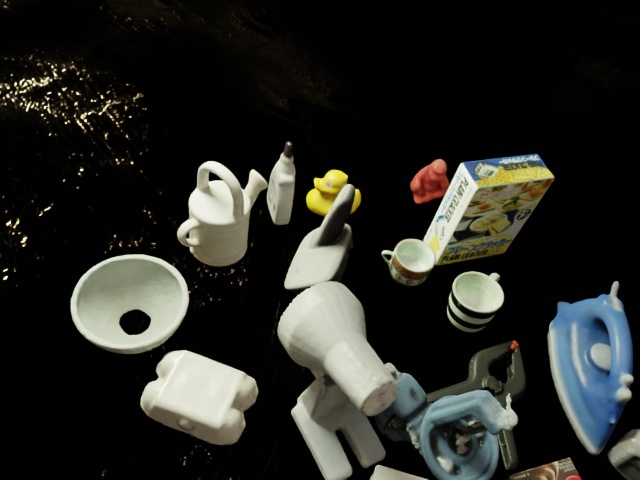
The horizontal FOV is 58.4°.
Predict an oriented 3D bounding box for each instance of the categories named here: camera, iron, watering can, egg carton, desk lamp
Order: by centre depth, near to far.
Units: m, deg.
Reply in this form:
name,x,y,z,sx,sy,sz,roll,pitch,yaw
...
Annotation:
name,x,y,z,sx,sy,sz,roll,pitch,yaw
desk lamp,0.028,0.190,0.780,0.118,0.213,0.203,-18,58,-25
egg carton,-0.168,0.221,0.805,0.150,0.069,0.107,19,50,3
camera,0.538,0.323,0.860,0.137,0.101,0.143,-32,64,-32
iron,0.456,0.196,0.917,0.118,0.141,0.258,13,50,-2
watering can,-0.161,-0.056,0.949,0.101,0.194,0.173,22,50,6

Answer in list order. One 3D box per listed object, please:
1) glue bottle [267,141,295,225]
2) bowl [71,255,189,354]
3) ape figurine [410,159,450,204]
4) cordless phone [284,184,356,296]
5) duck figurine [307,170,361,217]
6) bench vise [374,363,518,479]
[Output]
name,x,y,z,sx,sy,sz,roll,pitch,yaw
glue bottle,-0.065,-0.108,1.026,0.037,0.173,0.078,-5,53,-16
bowl,-0.283,0.108,0.867,0.167,0.075,0.167,6,51,-7
ape figurine,0.228,-0.124,1.157,0.078,0.092,0.076,17,50,2
cordless phone,0.009,0.003,0.944,0.094,0.185,0.147,17,50,2
duck figurine,0.031,-0.095,1.093,0.105,0.086,0.077,2,51,-11
bench vise,0.159,0.244,0.762,0.207,0.220,0.122,28,51,11
